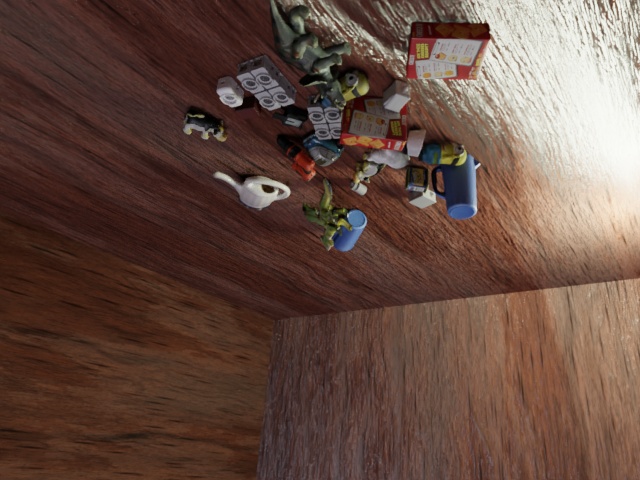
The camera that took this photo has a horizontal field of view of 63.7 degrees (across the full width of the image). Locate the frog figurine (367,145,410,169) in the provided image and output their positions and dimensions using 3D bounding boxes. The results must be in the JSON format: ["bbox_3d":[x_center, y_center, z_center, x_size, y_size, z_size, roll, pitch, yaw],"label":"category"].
[{"bbox_3d":[0.252,-0.317,1.938,0.158,0.124,0.137,-19,168,20],"label":"frog figurine"}]

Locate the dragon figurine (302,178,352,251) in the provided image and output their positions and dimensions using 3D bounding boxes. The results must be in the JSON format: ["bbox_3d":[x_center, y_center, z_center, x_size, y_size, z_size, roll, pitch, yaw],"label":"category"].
[{"bbox_3d":[0.007,-0.121,2.396,0.243,0.124,0.402,6,128,39],"label":"dragon figurine"}]

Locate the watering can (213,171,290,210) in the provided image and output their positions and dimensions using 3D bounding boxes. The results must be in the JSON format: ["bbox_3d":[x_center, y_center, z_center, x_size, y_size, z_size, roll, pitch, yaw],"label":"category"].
[{"bbox_3d":[-0.308,-0.223,2.256,0.347,0.106,0.220,10,156,-17],"label":"watering can"}]
